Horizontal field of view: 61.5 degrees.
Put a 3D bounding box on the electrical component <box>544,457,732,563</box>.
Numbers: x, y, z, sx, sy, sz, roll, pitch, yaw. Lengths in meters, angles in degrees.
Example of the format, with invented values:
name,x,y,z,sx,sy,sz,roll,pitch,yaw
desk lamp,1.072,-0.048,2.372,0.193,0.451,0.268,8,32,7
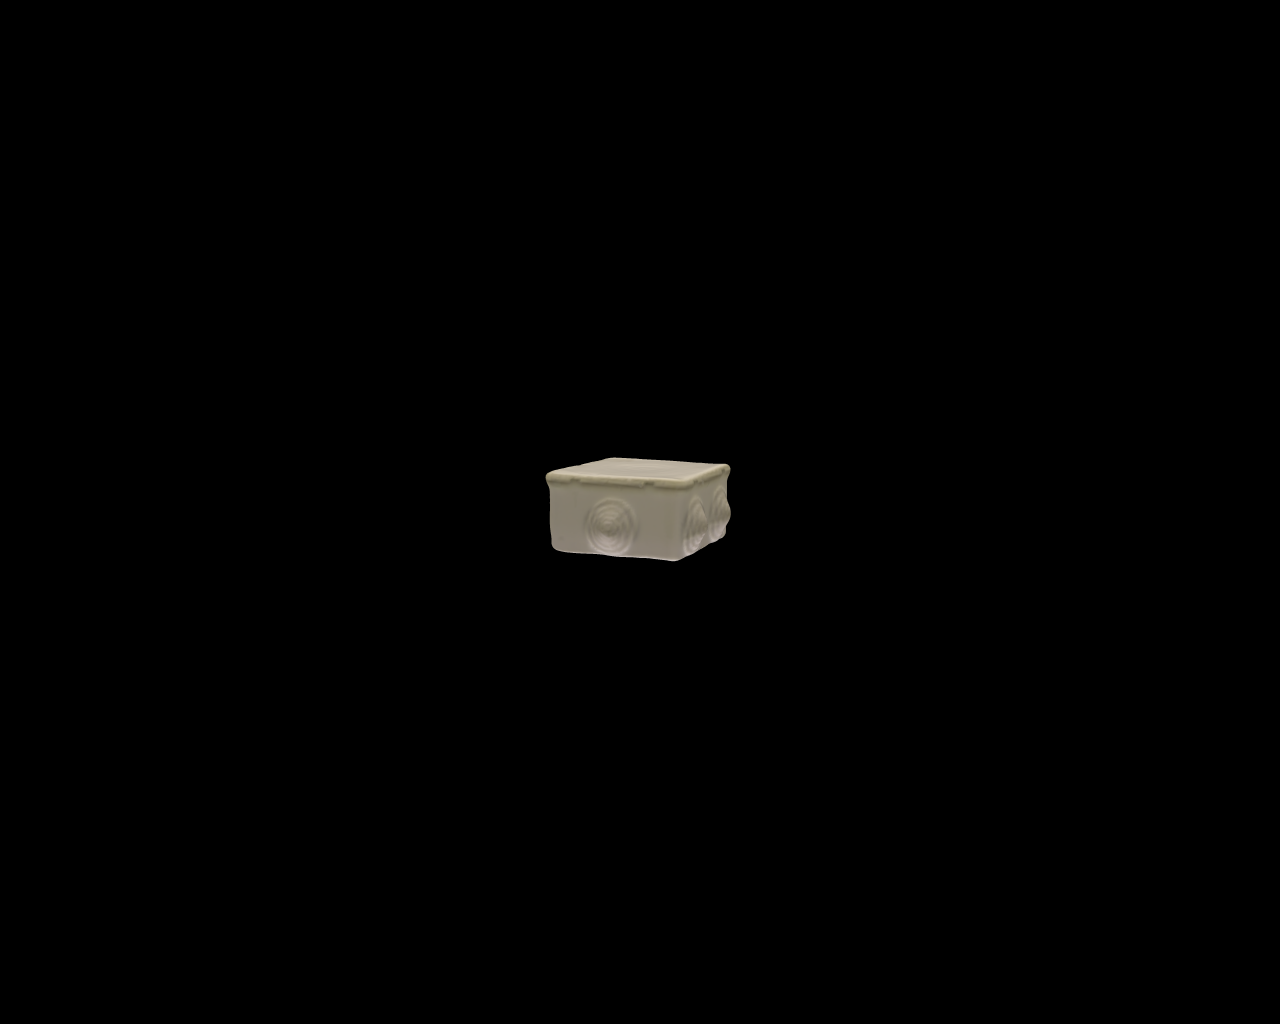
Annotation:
name,x,y,z,sx,sy,sz,roll,pitch,yaw
electrical component,0.001,-0.003,0.650,0.100,0.048,0.100,4,10,23
